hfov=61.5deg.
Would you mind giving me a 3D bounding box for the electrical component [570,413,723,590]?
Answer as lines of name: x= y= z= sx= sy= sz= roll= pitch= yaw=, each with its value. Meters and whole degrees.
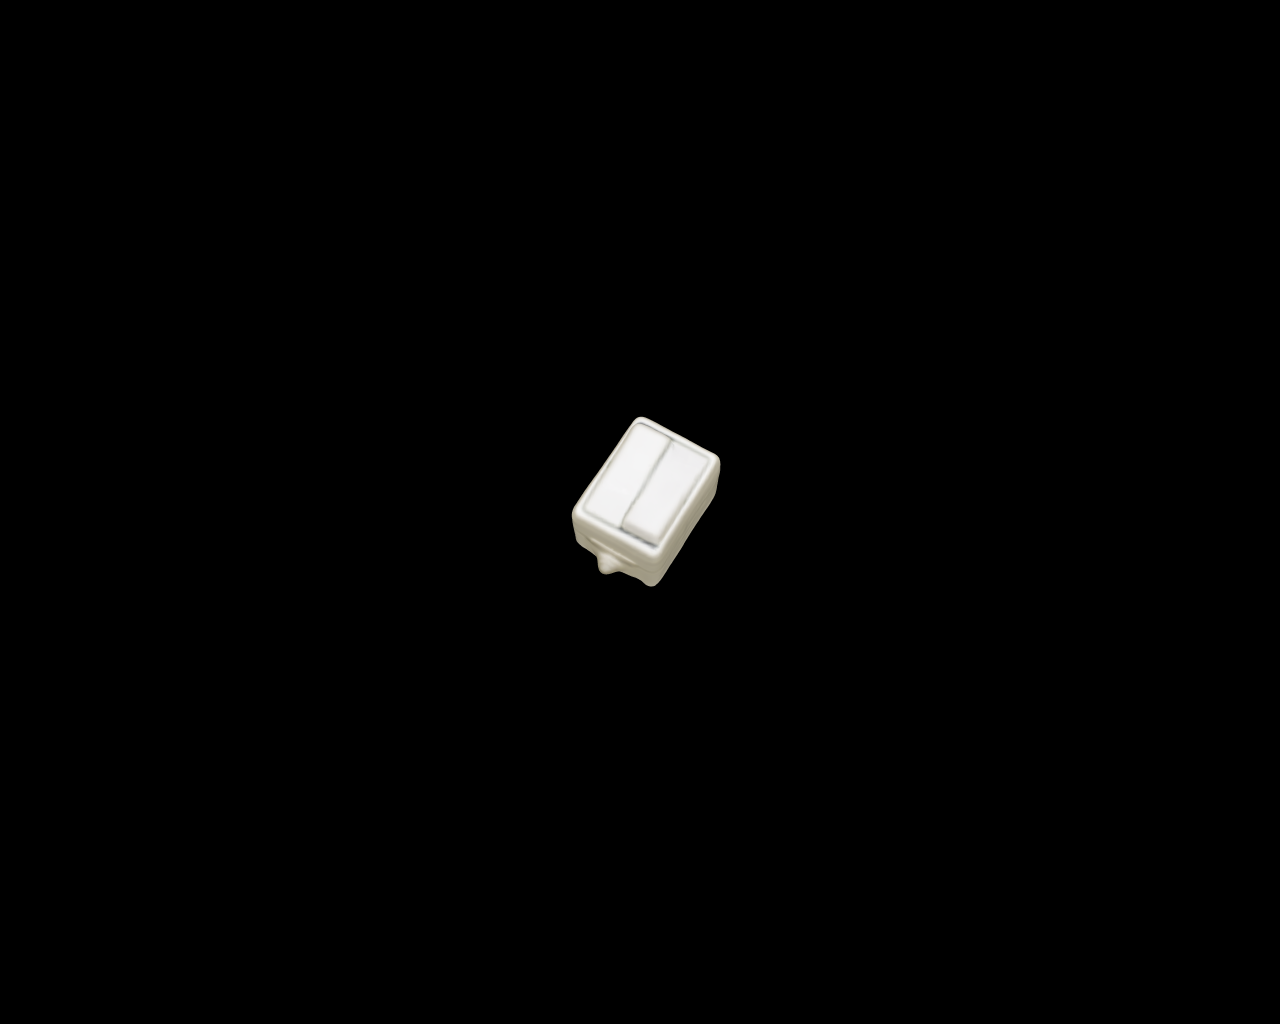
electrical component: x=0.001 y=-0.003 z=0.650 sx=0.062 sy=0.096 sz=0.061 roll=30 pitch=-19 yaw=12
